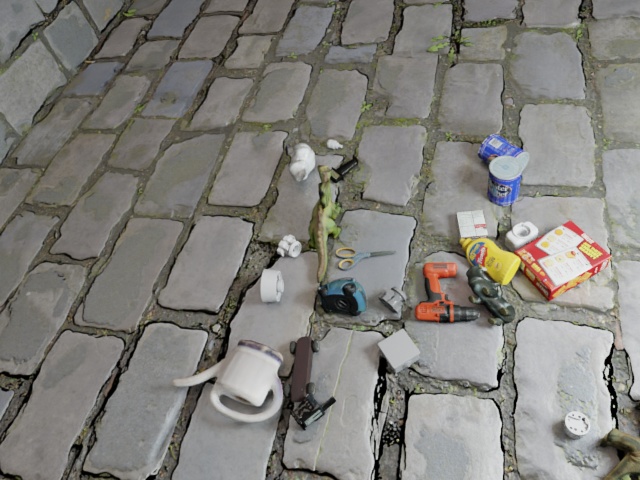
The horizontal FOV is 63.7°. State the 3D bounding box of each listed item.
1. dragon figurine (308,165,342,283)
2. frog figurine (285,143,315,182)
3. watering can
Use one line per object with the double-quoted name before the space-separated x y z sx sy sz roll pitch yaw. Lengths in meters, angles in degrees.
"dragon figurine" 0.005 -0.087 1.719 0.122 0.237 0.420 -3 51 6
"frog figurine" -0.065 -0.289 1.948 0.123 0.135 0.162 0 27 -21
"watering can" -0.251 0.388 1.493 0.349 0.101 0.229 14 57 23
